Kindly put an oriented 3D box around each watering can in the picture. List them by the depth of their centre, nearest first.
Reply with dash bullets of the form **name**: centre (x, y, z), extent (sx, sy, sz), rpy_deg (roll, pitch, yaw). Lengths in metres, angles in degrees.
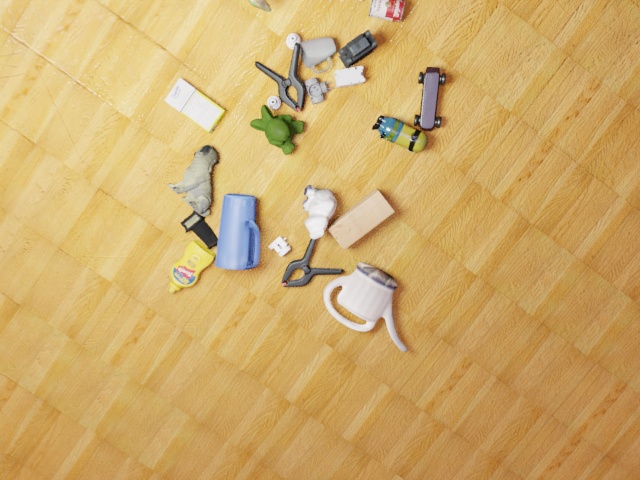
- **watering can**: centre (0.185, 0.215, 1.726), extent (0.347, 0.105, 0.223), rpy_deg (30, 96, -4)

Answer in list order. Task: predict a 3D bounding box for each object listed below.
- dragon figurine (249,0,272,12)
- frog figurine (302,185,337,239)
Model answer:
- **dragon figurine**: centre (-0.240, -0.858, 1.513), extent (0.122, 0.245, 0.407), rpy_deg (-23, 100, 9)
- **frog figurine**: centre (0.005, -0.083, 1.654), extent (0.122, 0.163, 0.134), rpy_deg (5, 137, -30)
